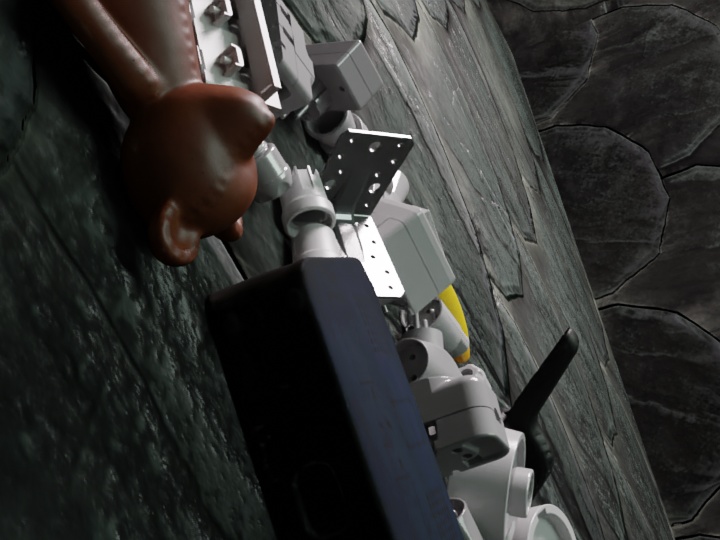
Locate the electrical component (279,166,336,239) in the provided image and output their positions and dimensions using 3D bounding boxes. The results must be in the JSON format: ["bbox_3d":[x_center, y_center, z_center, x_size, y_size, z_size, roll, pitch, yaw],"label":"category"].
[{"bbox_3d":[-0.042,-0.051,0.817,0.040,0.040,0.046,48,20,-51],"label":"electrical component"}]

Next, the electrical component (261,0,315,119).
[{"bbox_3d":[-0.072,-0.165,0.847,0.055,0.050,0.089,50,24,-48],"label":"electrical component"}]

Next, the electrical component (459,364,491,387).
[{"bbox_3d":[0.122,0.129,1.128,0.035,0.035,0.061,-92,157,-50],"label":"electrical component"}]

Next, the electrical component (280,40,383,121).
[{"bbox_3d":[-0.039,-0.152,0.914,0.075,0.083,0.047,-51,127,-28],"label":"electrical component"}]

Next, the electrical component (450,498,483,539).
[{"bbox_3d":[0.075,0.229,0.826,0.077,0.043,0.079,64,17,-14],"label":"electrical component"}]

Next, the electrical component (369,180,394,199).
[{"bbox_3d":[0.006,-0.067,0.986,0.066,0.048,0.055,53,29,-42],"label":"electrical component"}]

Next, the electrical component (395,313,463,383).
[{"bbox_3d":[0.056,0.076,0.943,0.077,0.043,0.079,39,41,-52],"label":"electrical component"}]

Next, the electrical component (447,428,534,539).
[{"bbox_3d":[0.113,0.182,0.901,0.108,0.060,0.108,7,90,-74],"label":"electrical component"}]

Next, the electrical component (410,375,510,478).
[{"bbox_3d":[0.059,0.120,0.820,0.053,0.095,0.059,47,26,-52],"label":"electrical component"}]

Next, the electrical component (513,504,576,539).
[{"bbox_3d":[0.149,0.268,0.969,0.108,0.060,0.108,25,58,-50],"label":"electrical component"}]

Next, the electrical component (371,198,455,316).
[{"bbox_3d":[0.039,-0.010,0.941,0.062,0.061,0.096,22,-34,55],"label":"electrical component"}]

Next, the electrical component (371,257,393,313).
[{"bbox_3d":[0.000,0.000,0.884,0.040,0.040,0.078,18,52,-70],"label":"electrical component"}]

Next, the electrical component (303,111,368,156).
[{"bbox_3d":[-0.020,-0.127,0.977,0.055,0.045,0.045,43,29,-58],"label":"electrical component"}]

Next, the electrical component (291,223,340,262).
[{"bbox_3d":[-0.032,-0.007,0.792,0.040,0.040,0.046,55,16,-39],"label":"electrical component"}]

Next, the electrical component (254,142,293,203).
[{"bbox_3d":[-0.075,-0.079,0.755,0.061,0.035,0.035,58,18,-23],"label":"electrical component"}]

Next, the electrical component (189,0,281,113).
[{"bbox_3d":[-0.100,-0.151,0.705,0.063,0.079,0.121,12,54,-44],"label":"electrical component"}]

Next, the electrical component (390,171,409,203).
[{"bbox_3d":[0.024,-0.066,1.051,0.044,0.044,0.065,60,23,-28],"label":"electrical component"}]

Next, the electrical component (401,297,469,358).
[{"bbox_3d":[0.076,0.061,1.048,0.081,0.043,0.043,50,24,-47],"label":"electrical component"}]
